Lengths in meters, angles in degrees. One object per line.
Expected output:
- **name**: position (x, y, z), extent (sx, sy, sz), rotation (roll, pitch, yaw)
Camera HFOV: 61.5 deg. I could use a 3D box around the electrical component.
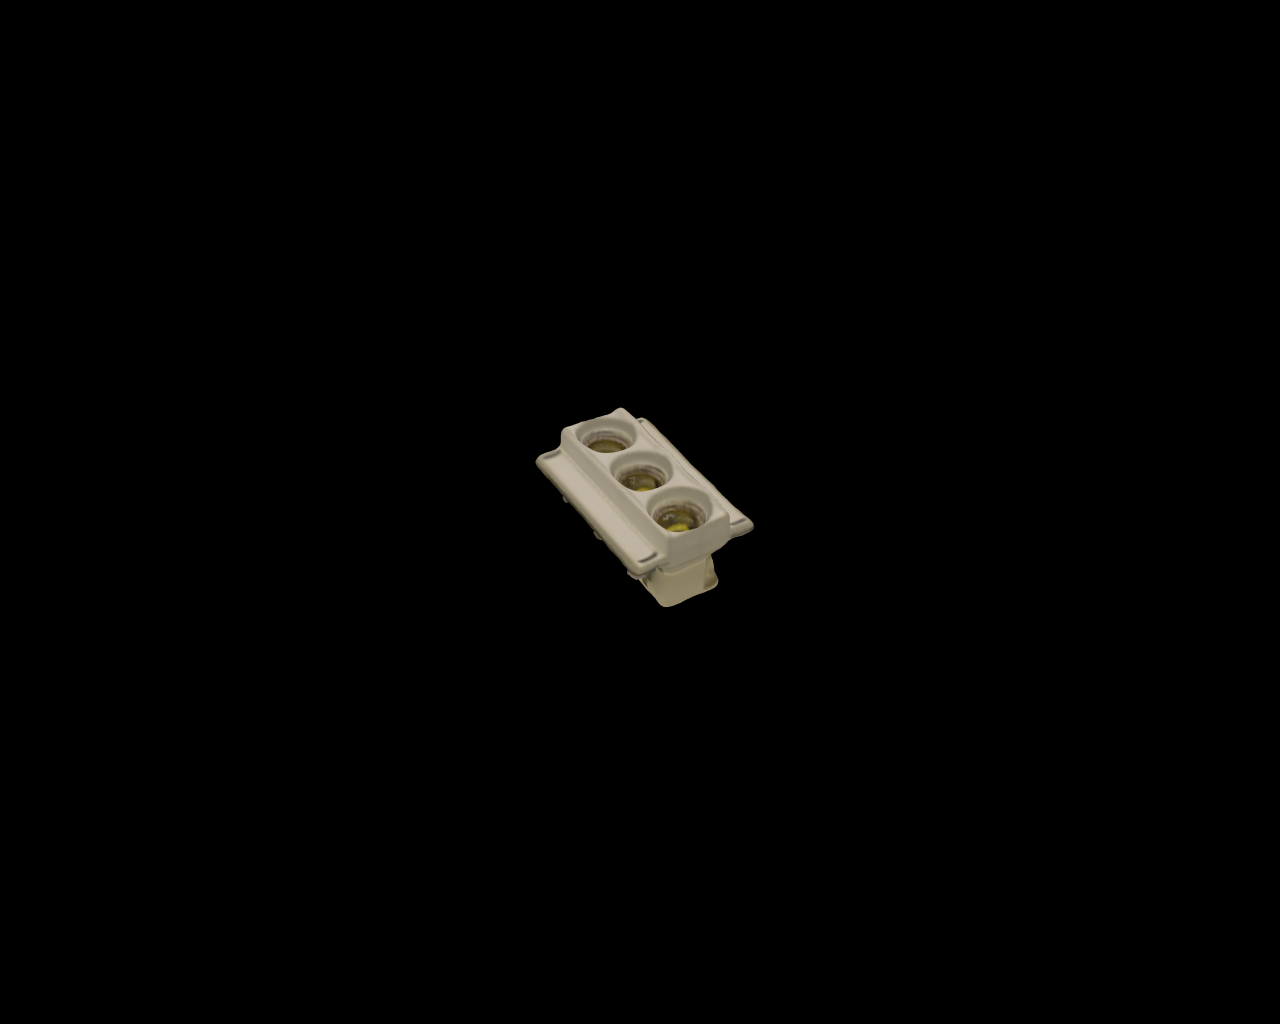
- **electrical component**: position (0.001, -0.003, 0.650), extent (0.079, 0.063, 0.121), rotation (-22, 45, -23)
